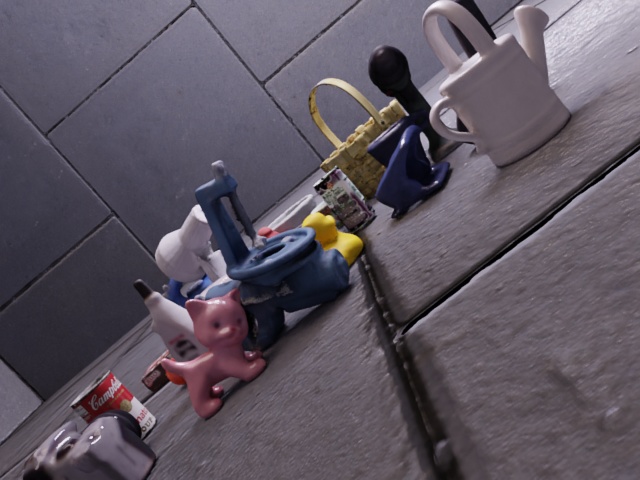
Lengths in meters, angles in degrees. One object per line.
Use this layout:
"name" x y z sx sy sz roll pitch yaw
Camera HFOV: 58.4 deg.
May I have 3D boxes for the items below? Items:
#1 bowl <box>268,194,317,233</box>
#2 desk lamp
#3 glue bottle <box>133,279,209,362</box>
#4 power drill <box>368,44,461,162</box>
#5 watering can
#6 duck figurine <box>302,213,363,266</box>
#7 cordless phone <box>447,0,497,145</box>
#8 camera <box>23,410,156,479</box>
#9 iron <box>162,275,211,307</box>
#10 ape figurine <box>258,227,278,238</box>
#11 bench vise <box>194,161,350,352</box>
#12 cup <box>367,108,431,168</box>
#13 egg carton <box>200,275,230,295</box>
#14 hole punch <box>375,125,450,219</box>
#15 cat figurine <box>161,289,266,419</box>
"bowl" -0.061 -0.024 1.282 0.167 0.075 0.167 -39 9 8
"desk lamp" -0.232 0.037 1.244 0.203 0.213 0.118 -34 11 35
"glue bottle" -0.200 0.123 0.803 0.078 0.173 0.037 -36 10 27
"power drill" 0.159 -0.238 0.975 0.075 0.208 0.229 -38 9 11
"watering can" 0.192 -0.194 0.658 0.173 0.194 0.100 -45 10 -26
"duck figurine" 0.007 0.003 0.813 0.077 0.086 0.105 -35 10 33
"cordless phone" 0.221 -0.245 0.820 0.148 0.185 0.094 -44 10 -25
"camera" -0.267 0.251 0.682 0.143 0.101 0.137 -37 9 21
"iron" -0.295 0.118 1.344 0.118 0.141 0.259 -33 11 38
"ape figurine" -0.092 0.013 1.170 0.078 0.092 0.076 -45 10 -29
"bench vise" -0.100 0.025 0.710 0.207 0.220 0.121 -39 9 7
"cup" 0.151 -0.154 0.961 0.117 0.095 0.092 -37 9 18
"egg carton" -0.197 0.122 1.144 0.150 0.069 0.107 -33 11 41
"hole punch" 0.121 -0.100 0.828 0.101 0.091 0.109 -35 10 30
"cat figurine" -0.126 0.122 0.676 0.128 0.118 0.067 -41 9 -6
